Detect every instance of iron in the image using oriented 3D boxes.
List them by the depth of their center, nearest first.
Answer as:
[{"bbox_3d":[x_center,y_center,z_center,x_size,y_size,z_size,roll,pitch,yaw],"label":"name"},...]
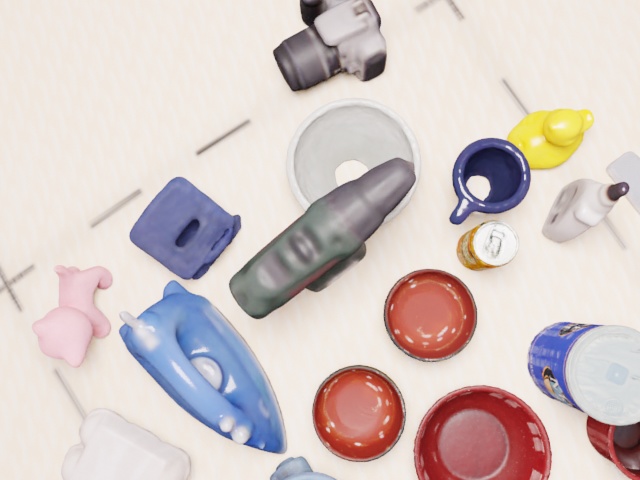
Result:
[{"bbox_3d":[-0.135,0.168,0.677,0.119,0.141,0.258,-44,84,-2],"label":"iron"}]

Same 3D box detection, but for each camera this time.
[{"bbox_3d":[0.003,-0.266,0.739,0.137,0.101,0.143,-28,83,-1],"label":"camera"}]

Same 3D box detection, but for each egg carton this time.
[{"bbox_3d":[-0.238,0.281,0.705,0.150,0.069,0.107,26,85,5],"label":"egg carton"}]

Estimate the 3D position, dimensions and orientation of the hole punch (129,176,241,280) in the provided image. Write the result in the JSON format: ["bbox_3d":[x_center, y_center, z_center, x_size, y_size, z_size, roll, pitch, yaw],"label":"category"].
[{"bbox_3d":[-0.166,-0.013,0.724,0.101,0.091,0.109,37,87,6],"label":"hole punch"}]

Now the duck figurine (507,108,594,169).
[{"bbox_3d":[0.292,-0.135,0.719,0.104,0.086,0.077,-20,83,0],"label":"duck figurine"}]

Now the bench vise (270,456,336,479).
[{"bbox_3d":[0.017,0.342,0.612,0.207,0.220,0.121,37,87,6],"label":"bench vise"}]

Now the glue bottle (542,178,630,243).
[{"bbox_3d":[0.312,-0.042,0.664,0.037,0.173,0.078,28,86,6],"label":"glue bottle"}]

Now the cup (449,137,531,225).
[{"bbox_3d":[0.196,-0.061,0.711,0.091,0.095,0.118,38,87,6],"label":"cup"}]

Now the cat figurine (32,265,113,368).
[{"bbox_3d":[-0.309,0.091,0.705,0.067,0.118,0.128,-5,83,2],"label":"cat figurine"}]

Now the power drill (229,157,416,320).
[{"bbox_3d":[0.006,0.002,0.655,0.229,0.208,0.075,-39,83,-2],"label":"power drill"}]

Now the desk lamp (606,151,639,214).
[{"bbox_3d":[0.459,-0.049,0.639,0.118,0.213,0.203,-37,83,-2],"label":"desk lamp"}]

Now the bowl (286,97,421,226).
[{"bbox_3d":[0.042,-0.090,0.731,0.167,0.075,0.167,0,84,3],"label":"bowl"}]
